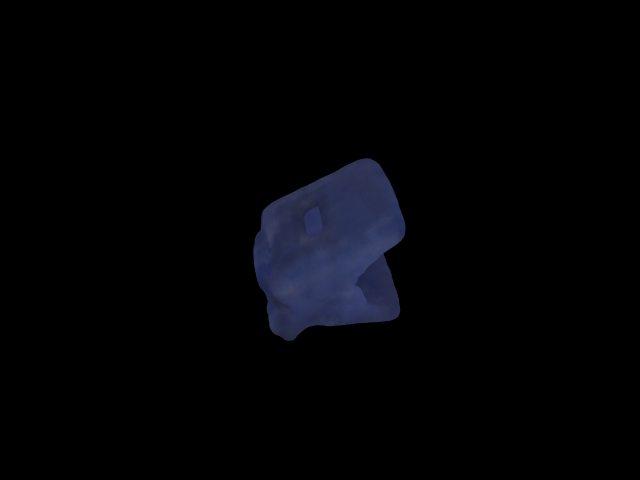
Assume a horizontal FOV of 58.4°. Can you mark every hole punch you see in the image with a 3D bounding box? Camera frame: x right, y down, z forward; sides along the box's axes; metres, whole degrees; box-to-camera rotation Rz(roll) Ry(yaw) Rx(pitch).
[{"bbox_3d":[0.004,0.001,0.400,0.101,0.091,0.108,-5,35,-7],"label":"hole punch"}]
